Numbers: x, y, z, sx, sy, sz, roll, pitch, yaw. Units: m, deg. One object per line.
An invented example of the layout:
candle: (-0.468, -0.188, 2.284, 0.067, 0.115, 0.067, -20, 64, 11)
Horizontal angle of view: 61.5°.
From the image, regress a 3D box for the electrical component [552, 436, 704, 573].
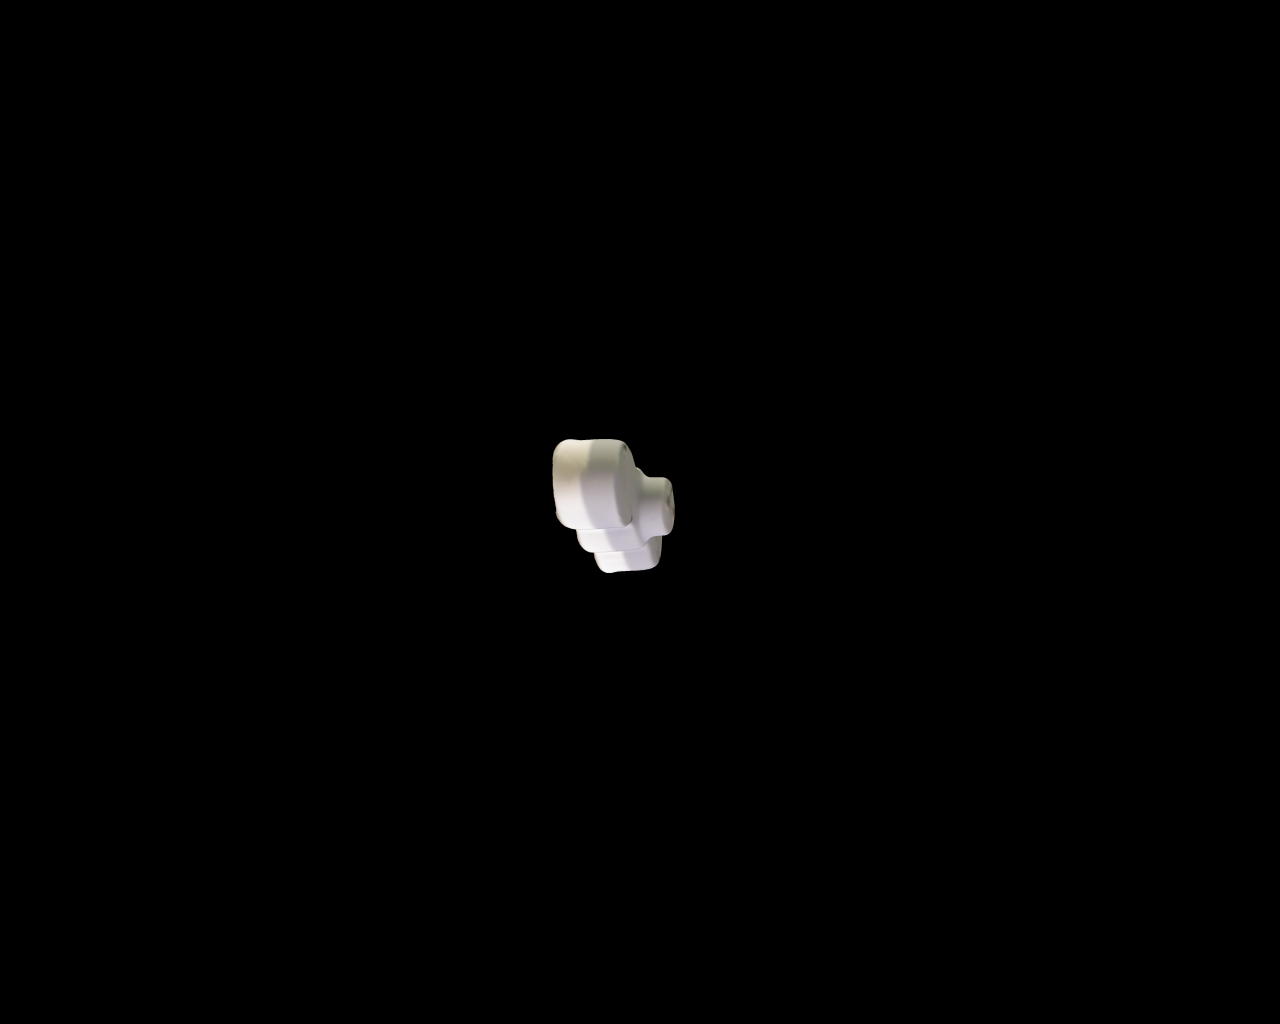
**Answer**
electrical component: (0.001, -0.003, 0.650, 0.074, 0.052, 0.138, -4, -20, 11)
